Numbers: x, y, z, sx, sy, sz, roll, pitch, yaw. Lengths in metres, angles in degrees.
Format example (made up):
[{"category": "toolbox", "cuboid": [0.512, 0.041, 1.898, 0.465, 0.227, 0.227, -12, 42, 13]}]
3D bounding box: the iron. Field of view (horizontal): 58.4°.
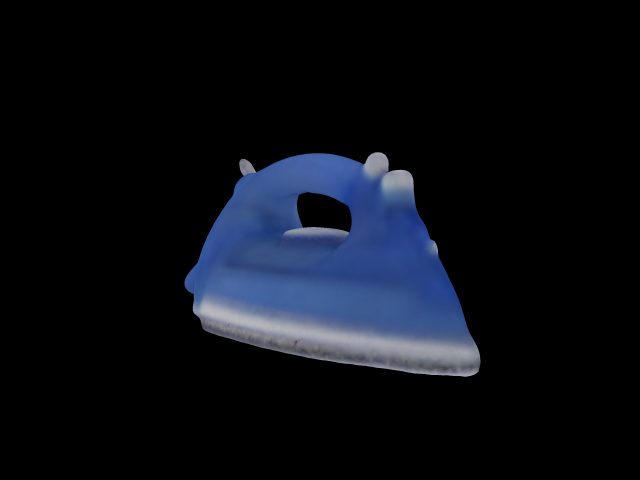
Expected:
[{"category": "iron", "cuboid": [0.004, 0.001, 0.400, 0.119, 0.141, 0.257, 0, 0, -39]}]
